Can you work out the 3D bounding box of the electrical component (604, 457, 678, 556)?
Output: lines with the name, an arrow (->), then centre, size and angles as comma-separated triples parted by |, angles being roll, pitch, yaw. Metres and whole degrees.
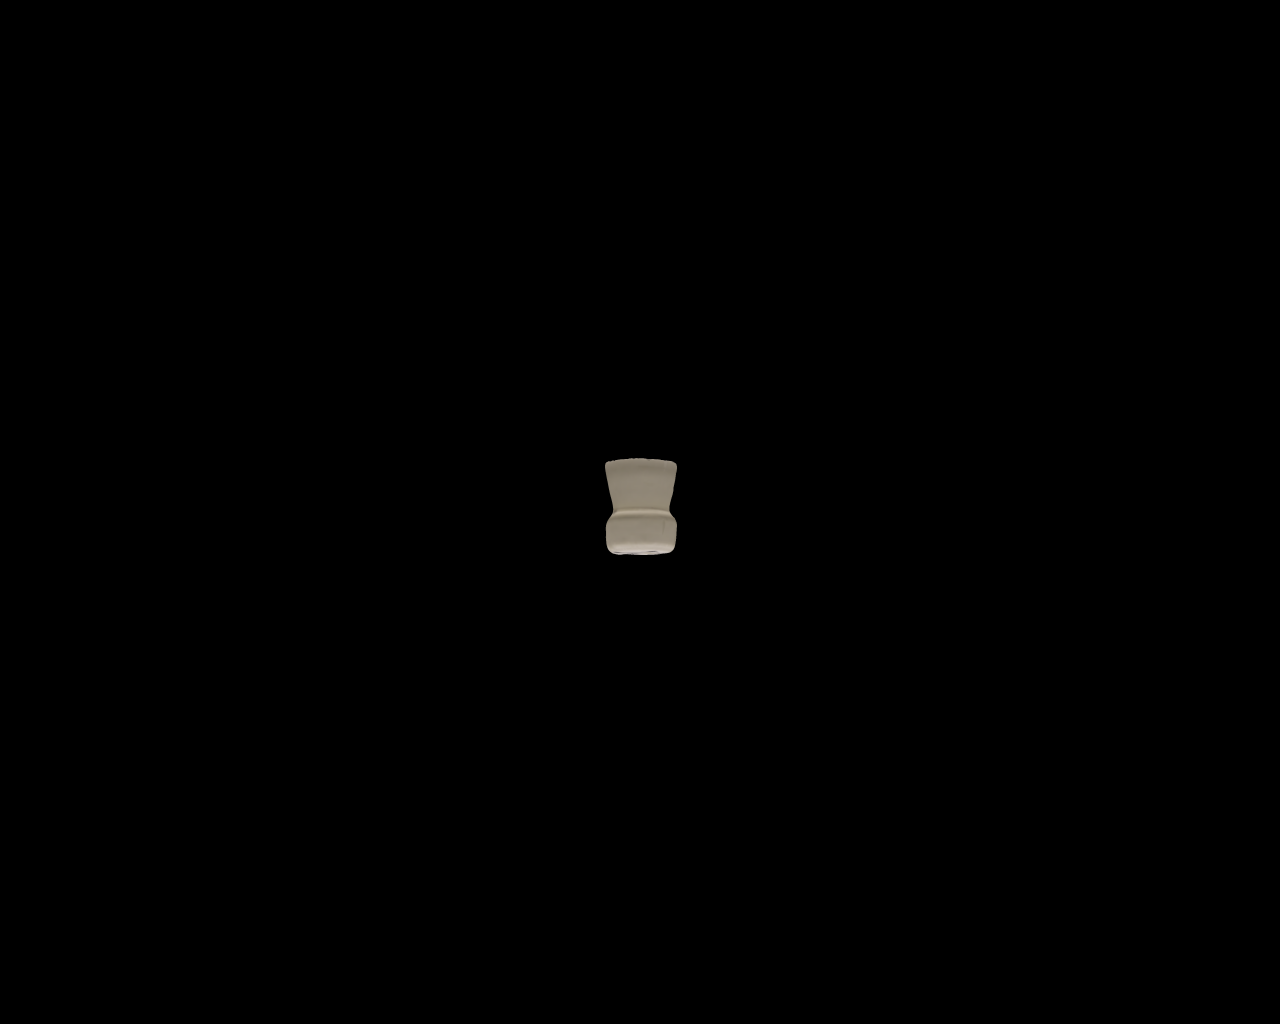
electrical component -> 0.001, -0.003, 0.650 | 0.045, 0.055, 0.045 | 0, -7, 0
